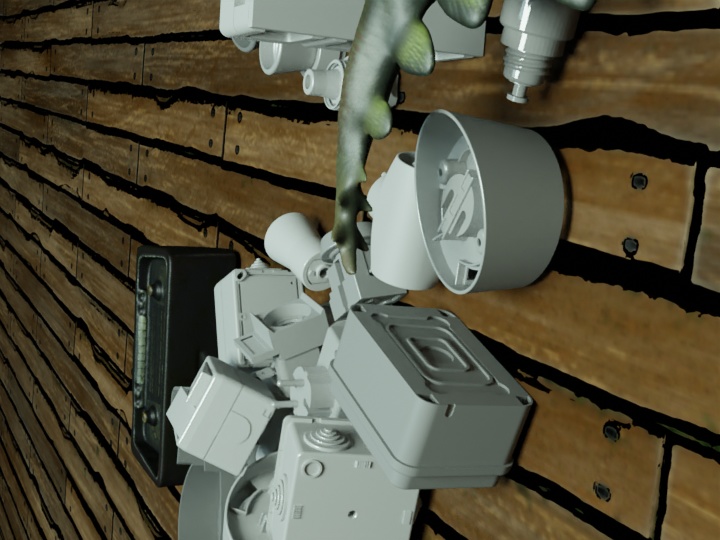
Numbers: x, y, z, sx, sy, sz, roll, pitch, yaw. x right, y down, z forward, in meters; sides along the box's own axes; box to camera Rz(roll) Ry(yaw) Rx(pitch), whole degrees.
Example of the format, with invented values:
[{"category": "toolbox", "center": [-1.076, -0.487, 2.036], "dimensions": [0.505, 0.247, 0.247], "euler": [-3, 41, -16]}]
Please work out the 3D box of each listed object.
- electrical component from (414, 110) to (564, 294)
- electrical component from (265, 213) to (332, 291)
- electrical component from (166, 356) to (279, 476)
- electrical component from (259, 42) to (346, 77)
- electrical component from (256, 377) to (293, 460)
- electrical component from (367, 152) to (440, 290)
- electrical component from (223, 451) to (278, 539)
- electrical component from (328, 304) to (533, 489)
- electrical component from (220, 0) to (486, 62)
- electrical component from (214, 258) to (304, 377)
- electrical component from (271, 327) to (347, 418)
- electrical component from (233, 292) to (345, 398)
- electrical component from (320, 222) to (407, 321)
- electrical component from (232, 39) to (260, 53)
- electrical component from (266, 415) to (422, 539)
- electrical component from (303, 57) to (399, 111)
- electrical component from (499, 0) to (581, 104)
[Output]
[{"category": "electrical component", "center": [0.065, -0.036, 0.590], "dimensions": [0.099, 0.064, 0.099], "euler": [-6, 84, 64]}, {"category": "electrical component", "center": [-0.041, -0.012, 0.833], "dimensions": [0.065, 0.044, 0.044], "euler": [44, 127, 50]}, {"category": "electrical component", "center": [-0.107, 0.105, 0.813], "dimensions": [0.061, 0.061, 0.096], "euler": [-62, 13, -1]}, {"category": "electrical component", "center": [-0.044, -0.170, 0.828], "dimensions": [0.045, 0.055, 0.045], "euler": [-4, 85, 64]}, {"category": "electrical component", "center": [-0.061, 0.137, 0.861], "dimensions": [0.077, 0.043, 0.079], "euler": [60, 140, 47]}, {"category": "electrical component", "center": [0.029, -0.038, 0.687], "dimensions": [0.079, 0.043, 0.077], "euler": [-132, 49, -55]}, {"category": "electrical component", "center": [-0.050, 0.183, 0.781], "dimensions": [0.064, 0.099, 0.099], "euler": [109, 149, -45]}, {"category": "electrical component", "center": [0.037, 0.072, 0.626], "dimensions": [0.113, 0.078, 0.057], "euler": [50, 129, 53]}, {"category": "electrical component", "center": [-0.003, -0.176, 0.637], "dimensions": [0.062, 0.150, 0.089], "euler": [14, 102, 62]}, {"category": "electrical component", "center": [-0.084, 0.039, 0.892], "dimensions": [0.061, 0.062, 0.096], "euler": [-32, 60, 59]}, {"category": "electrical component", "center": [-0.025, 0.086, 0.753], "dimensions": [0.047, 0.076, 0.083], "euler": [57, 138, 49]}, {"category": "electrical component", "center": [-0.048, 0.058, 0.813], "dimensions": [0.042, 0.081, 0.063], "euler": [36, 143, 60]}, {"category": "electrical component", "center": [0.000, 0.000, 0.743], "dimensions": [0.066, 0.048, 0.055], "euler": [-43, 59, 56]}, {"category": "electrical component", "center": [-0.069, -0.203, 0.867], "dimensions": [0.044, 0.065, 0.044], "euler": [33, 133, 45]}, {"category": "electrical component", "center": [-0.009, 0.146, 0.695], "dimensions": [0.048, 0.100, 0.099], "euler": [-122, 40, -68]}, {"category": "electrical component", "center": [-0.008, -0.127, 0.744], "dimensions": [0.043, 0.062, 0.043], "euler": [-5, 84, 64]}, {"category": "electrical component", "center": [0.093, -0.127, 0.565], "dimensions": [0.040, 0.040, 0.078], "euler": [47, 130, 55]}]
